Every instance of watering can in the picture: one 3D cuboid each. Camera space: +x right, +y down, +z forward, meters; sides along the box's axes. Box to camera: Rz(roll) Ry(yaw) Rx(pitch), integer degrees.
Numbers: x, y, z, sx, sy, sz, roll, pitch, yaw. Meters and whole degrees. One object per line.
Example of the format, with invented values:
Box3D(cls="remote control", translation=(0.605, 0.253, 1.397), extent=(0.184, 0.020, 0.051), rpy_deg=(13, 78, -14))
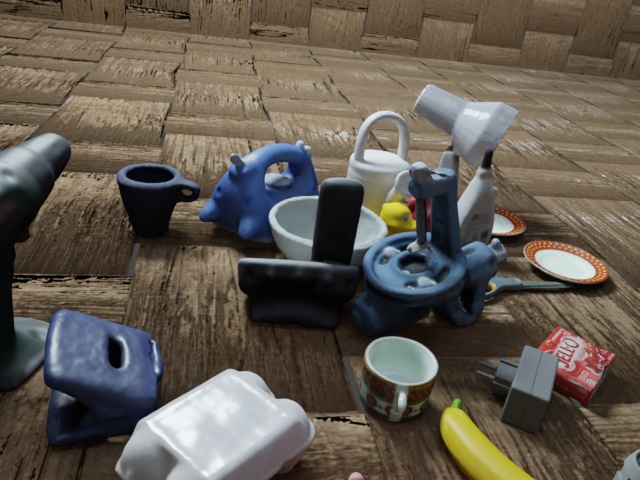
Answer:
Box3D(cls="watering can", translation=(0.100, -0.108, 0.921), extent=(0.101, 0.194, 0.172), rpy_deg=(-19, 37, -41))

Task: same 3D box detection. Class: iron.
Box3D(cls="iron", translation=(-0.067, -0.093, 0.902), extent=(0.118, 0.141, 0.259), rpy_deg=(22, 31, 25))

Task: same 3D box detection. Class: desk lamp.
Box3D(cls="desk lamp", translation=(0.234, -0.165, 1.044), extent=(0.202, 0.213, 0.118), rpy_deg=(18, 29, 18))

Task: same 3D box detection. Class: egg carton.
Box3D(cls="egg carton", translation=(-0.082, 0.171, 0.472), extent=(0.107, 0.069, 0.151), rpy_deg=(26, 32, 31))

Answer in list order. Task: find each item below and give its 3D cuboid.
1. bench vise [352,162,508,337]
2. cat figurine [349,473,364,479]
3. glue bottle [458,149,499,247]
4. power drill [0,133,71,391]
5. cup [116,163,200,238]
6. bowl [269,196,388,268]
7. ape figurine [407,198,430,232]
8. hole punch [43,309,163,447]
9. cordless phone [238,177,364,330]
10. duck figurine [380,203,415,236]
Box3D(cls="bench vise", translation=(0.138, 0.003, 0.691), extent=(0.121, 0.220, 0.208), rpy_deg=(30, 34, 36))
Box3D(cls="cat figurine", translation=(0.068, 0.207, 0.393), extent=(0.127, 0.118, 0.067), rpy_deg=(24, 31, 27))
Box3D(cls="glue bottle", translation=(0.242, -0.058, 0.886), extent=(0.078, 0.173, 0.037), rpy_deg=(-7, 31, -26))
Box3D(cls="power drill", translation=(-0.303, 0.026, 0.539), extent=(0.075, 0.208, 0.229), rpy_deg=(11, 28, 5))
Box3D(cls="cup", translation=(-0.231, -0.051, 0.829), extent=(0.117, 0.095, 0.091), rpy_deg=(9, 27, 1))
Box3D(cls="bowl", translation=(0.007, 0.003, 0.813), extent=(0.167, 0.075, 0.167), rpy_deg=(6, 27, -3))
Box3D(cls="ape figurine", translation=(0.177, -0.057, 0.955), extent=(0.076, 0.092, 0.078), rpy_deg=(13, 28, 10))
Box3D(cls="hole punch", translation=(-0.195, 0.117, 0.522), extent=(0.101, 0.091, 0.108), rpy_deg=(-3, 29, -19))
Box3D(cls="cordless phone", translation=(-0.021, 0.006, 0.680), extent=(0.148, 0.185, 0.094), rpy_deg=(3, 28, -9))
Box3D(cls="duck figurine", translation=(0.104, -0.016, 0.864), extent=(0.104, 0.086, 0.077), rpy_deg=(12, 28, 7))
